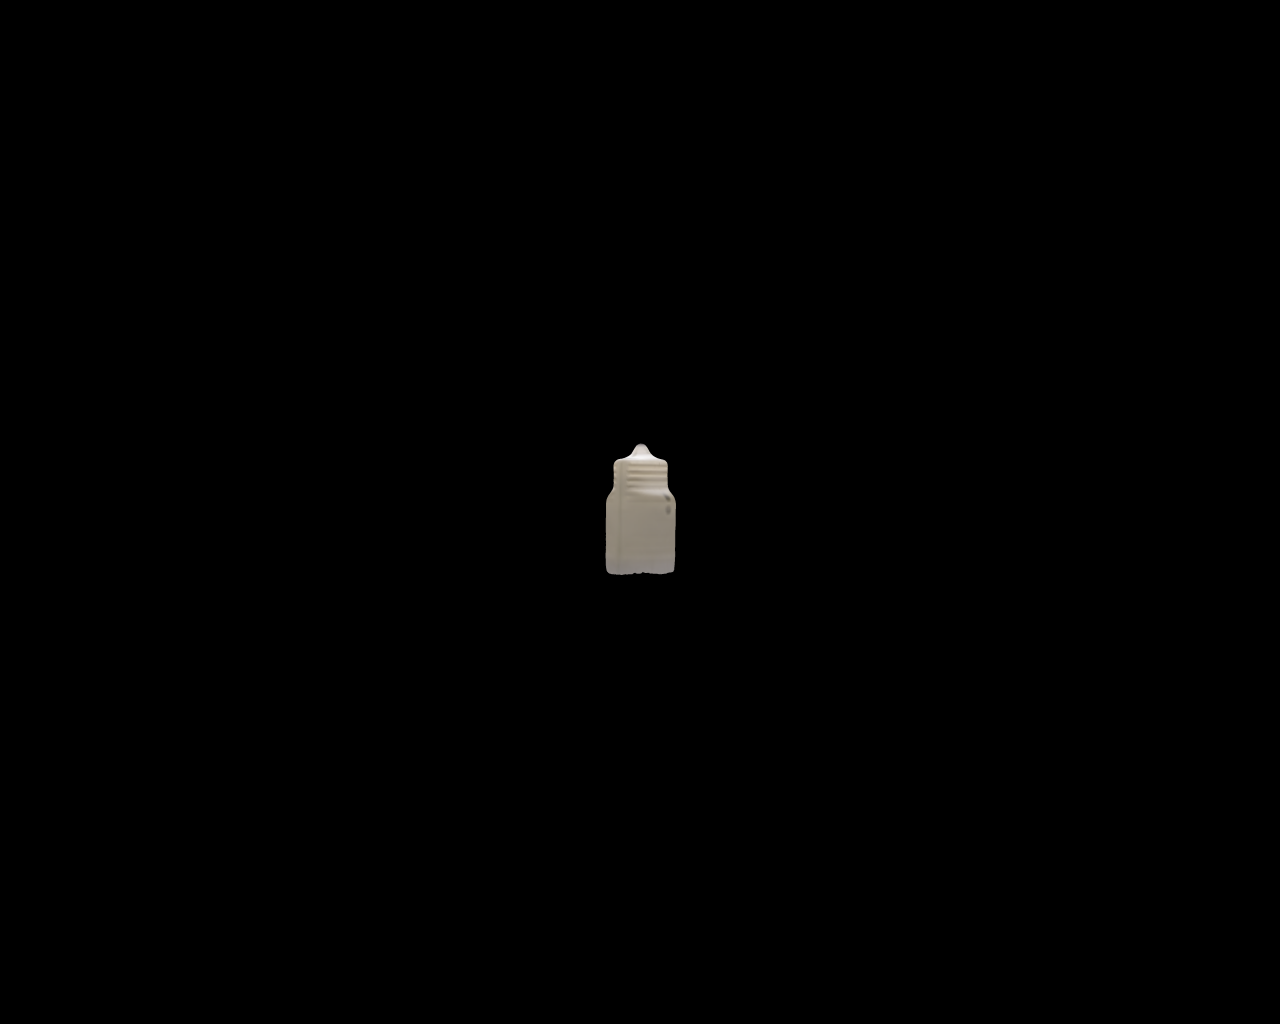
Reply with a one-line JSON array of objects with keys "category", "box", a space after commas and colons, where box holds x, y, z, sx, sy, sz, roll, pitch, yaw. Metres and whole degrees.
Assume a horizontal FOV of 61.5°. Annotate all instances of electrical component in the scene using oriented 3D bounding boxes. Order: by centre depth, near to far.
[{"category": "electrical component", "box": [0.001, -0.003, 0.650, 0.043, 0.081, 0.043, 0, 2, 0]}]
